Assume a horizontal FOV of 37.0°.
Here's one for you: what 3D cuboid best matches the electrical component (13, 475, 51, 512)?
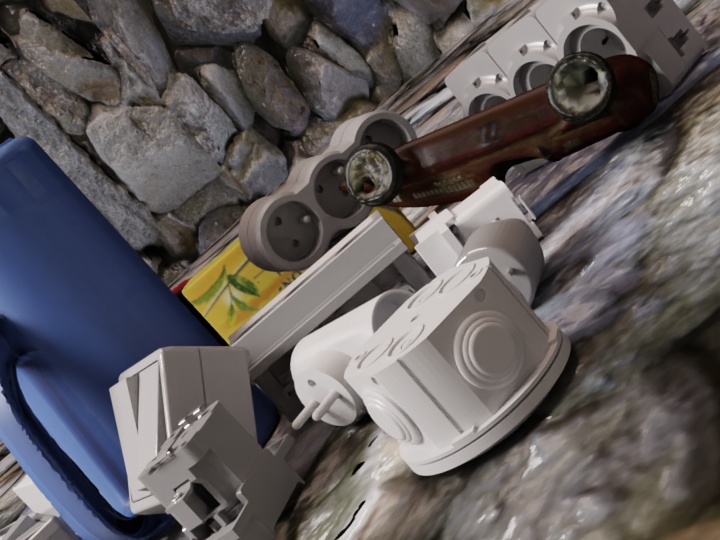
[{"bbox_3d":[-0.235,0.167,0.934,0.108,0.056,0.109,-46,10,-31],"label":"electrical component"}]

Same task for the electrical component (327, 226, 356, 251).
[{"bbox_3d":[0.000,0.000,0.735,0.062,0.061,0.096,-41,9,0],"label":"electrical component"}]

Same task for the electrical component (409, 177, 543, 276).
[{"bbox_3d":[0.067,-0.019,0.610,0.064,0.042,0.081,-37,10,4],"label":"electrical component"}]

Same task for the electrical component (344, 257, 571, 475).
[{"bbox_3d":[0.038,0.037,0.421,0.080,0.051,0.080,-40,9,7],"label":"electrical component"}]

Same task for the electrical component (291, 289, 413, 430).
[{"bbox_3d":[-0.007,0.053,0.554,0.077,0.044,0.079,-31,13,48],"label":"electrical component"}]

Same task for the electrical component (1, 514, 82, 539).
[{"bbox_3d":[-0.202,0.190,0.662,0.096,0.061,0.062,-45,10,-26],"label":"electrical component"}]

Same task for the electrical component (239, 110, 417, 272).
[{"bbox_3d":[-0.027,-0.053,0.738,0.138,0.052,0.074,-44,16,-18],"label":"electrical component"}]

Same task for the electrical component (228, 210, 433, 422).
[{"bbox_3d":[-0.014,0.029,0.646,0.121,0.063,0.078,-40,9,3],"label":"electrical component"}]

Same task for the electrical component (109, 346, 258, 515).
[{"bbox_3d":[-0.096,0.094,0.586,0.061,0.096,0.062,3,-21,-35],"label":"electrical component"}]

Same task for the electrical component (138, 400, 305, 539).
[{"bbox_3d":[-0.067,0.101,0.515,0.042,0.063,0.081,-36,10,25],"label":"electrical component"}]

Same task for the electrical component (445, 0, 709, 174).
[{"bbox_3d":[0.137,-0.134,0.715,0.061,0.089,0.150,-47,10,-34],"label":"electrical component"}]

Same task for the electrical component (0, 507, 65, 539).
[{"bbox_3d":[-0.234,0.211,0.766,0.099,0.064,0.099,-27,4,2],"label":"electrical component"}]

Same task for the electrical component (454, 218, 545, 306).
[{"bbox_3d":[0.070,-0.005,0.525,0.040,0.040,0.078,-36,10,29],"label":"electrical component"}]
